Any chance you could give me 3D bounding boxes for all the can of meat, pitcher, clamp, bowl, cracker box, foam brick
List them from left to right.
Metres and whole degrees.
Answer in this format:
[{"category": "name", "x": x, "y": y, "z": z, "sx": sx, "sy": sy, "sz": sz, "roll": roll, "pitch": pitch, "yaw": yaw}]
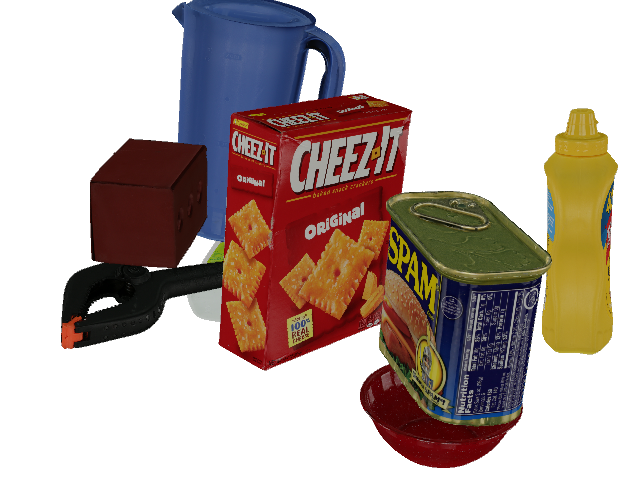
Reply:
[{"category": "clamp", "x": -0.186, "y": 0.036, "z": 1.026, "sx": 0.165, "sy": 0.036, "sz": 0.209, "roll": 26, "pitch": 36, "yaw": 23}, {"category": "foam brick", "x": -0.102, "y": -0.024, "z": 0.646, "sx": 0.051, "sy": 0.053, "sz": 0.078, "roll": 6, "pitch": 26, "yaw": 7}, {"category": "pitcher", "x": -0.076, "y": -0.123, "z": 1.100, "sx": 0.144, "sy": 0.243, "sz": 0.149, "roll": -4, "pitch": 26, "yaw": -27}, {"category": "cracker box", "x": -0.004, "y": -0.011, "z": 0.940, "sx": 0.072, "sy": 0.214, "sz": 0.163, "roll": 24, "pitch": 28, "yaw": 39}, {"category": "bowl", "x": 0.119, "y": 0.180, "z": 1.073, "sx": 0.162, "sy": 0.055, "sz": 0.162, "roll": 1, "pitch": 24, "yaw": -1}, {"category": "can of meat", "x": 0.067, "y": 0.032, "z": 0.532, "sx": 0.057, "sy": 0.084, "sz": 0.102, "roll": -3, "pitch": 24, "yaw": -15}]

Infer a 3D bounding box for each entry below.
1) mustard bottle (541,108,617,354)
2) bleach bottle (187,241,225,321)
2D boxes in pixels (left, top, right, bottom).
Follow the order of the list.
[{"category": "mustard bottle", "x": 0.210, "y": -0.011, "z": 0.868, "sx": 0.058, "sy": 0.192, "sz": 0.096, "roll": 2, "pitch": 18, "yaw": 17}, {"category": "bleach bottle", "x": -0.070, "y": -0.004, "z": 1.245, "sx": 0.103, "sy": 0.068, "sz": 0.250, "roll": 4, "pitch": 34, "yaw": 12}]
